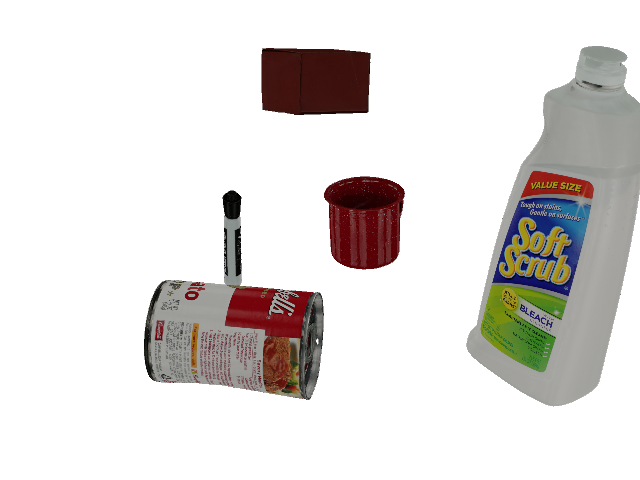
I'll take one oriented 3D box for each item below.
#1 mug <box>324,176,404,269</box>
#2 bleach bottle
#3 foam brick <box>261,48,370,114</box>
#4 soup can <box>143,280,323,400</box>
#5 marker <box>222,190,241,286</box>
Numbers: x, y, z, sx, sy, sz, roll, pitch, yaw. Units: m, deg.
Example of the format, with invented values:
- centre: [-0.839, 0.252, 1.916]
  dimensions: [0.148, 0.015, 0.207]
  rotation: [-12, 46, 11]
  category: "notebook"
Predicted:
- centre: [0.059, -0.024, 1.252]
  dimensions: [0.093, 0.081, 0.117]
  rotation: [17, 33, 33]
  category: "mug"
- centre: [0.165, -0.012, 0.735]
  dimensions: [0.067, 0.251, 0.103]
  rotation: [-19, 37, -33]
  category: "bleach bottle"
- centre: [-0.004, -0.132, 0.886]
  dimensions: [0.078, 0.051, 0.053]
  rotation: [-7, 16, -39]
  category: "foam brick"
- centre: [-0.053, 0.062, 0.679]
  dimensions: [0.102, 0.068, 0.068]
  rotation: [5, 1, 9]
  category: "soup can"
- centre: [-0.091, -0.001, 1.103]
  dimensions: [0.020, 0.121, 0.020]
  rotation: [2, 40, -2]
  category: "marker"
